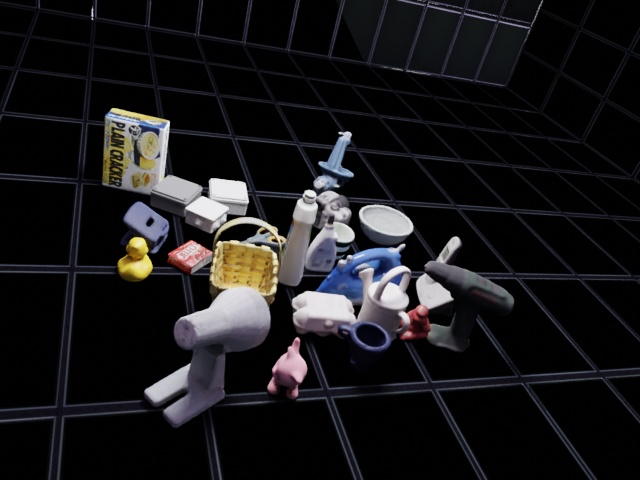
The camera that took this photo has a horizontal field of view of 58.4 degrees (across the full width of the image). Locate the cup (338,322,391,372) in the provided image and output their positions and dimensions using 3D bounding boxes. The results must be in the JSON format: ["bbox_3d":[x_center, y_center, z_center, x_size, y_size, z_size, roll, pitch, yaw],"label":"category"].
[{"bbox_3d":[0.086,0.235,1.244,0.117,0.095,0.092,20,32,5],"label":"cup"}]

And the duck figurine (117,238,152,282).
[{"bbox_3d":[-0.425,0.038,1.323,0.077,0.086,0.104,10,32,-10],"label":"duck figurine"}]

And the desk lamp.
[{"bbox_3d":[-0.202,0.202,1.050,0.117,0.213,0.204,33,36,25],"label":"desk lamp"}]

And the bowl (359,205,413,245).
[{"bbox_3d":[0.191,-0.033,1.724,0.167,0.075,0.167,12,32,-7],"label":"bowl"}]

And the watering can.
[{"bbox_3d":[0.149,0.136,1.331,0.172,0.194,0.101,31,35,22],"label":"watering can"}]

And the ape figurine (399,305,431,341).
[{"bbox_3d":[0.232,0.194,1.376,0.077,0.092,0.076,26,33,16],"label":"ape figurine"}]

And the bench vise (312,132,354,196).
[{"bbox_3d":[0.052,-0.224,1.818,0.121,0.220,0.207,15,32,-2],"label":"bench vise"}]

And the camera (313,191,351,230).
[{"bbox_3d":[0.043,-0.092,1.724,0.142,0.101,0.137,33,35,24],"label":"camera"}]

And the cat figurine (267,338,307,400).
[{"bbox_3d":[-0.057,0.250,1.134,0.067,0.118,0.128,16,32,-1],"label":"cat figurine"}]

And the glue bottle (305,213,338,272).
[{"bbox_3d":[0.014,0.005,1.491,0.078,0.173,0.037,6,33,-15],"label":"glue bottle"}]

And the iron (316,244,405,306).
[{"bbox_3d":[0.106,0.080,1.449,0.259,0.141,0.118,-7,39,-33],"label":"iron"}]

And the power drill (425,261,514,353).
[{"bbox_3d":[0.329,0.161,1.361,0.229,0.208,0.075,14,32,-4],"label":"power drill"}]

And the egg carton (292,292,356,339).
[{"bbox_3d":[0.009,0.176,1.325,0.150,0.069,0.107,8,33,-14],"label":"egg carton"}]

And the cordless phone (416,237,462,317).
[{"bbox_3d":[0.324,0.093,1.486,0.094,0.185,0.147,10,32,-10],"label":"cordless phone"}]

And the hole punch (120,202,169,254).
[{"bbox_3d":[-0.431,-0.033,1.425,0.101,0.091,0.108,15,32,-3],"label":"hole punch"}]
